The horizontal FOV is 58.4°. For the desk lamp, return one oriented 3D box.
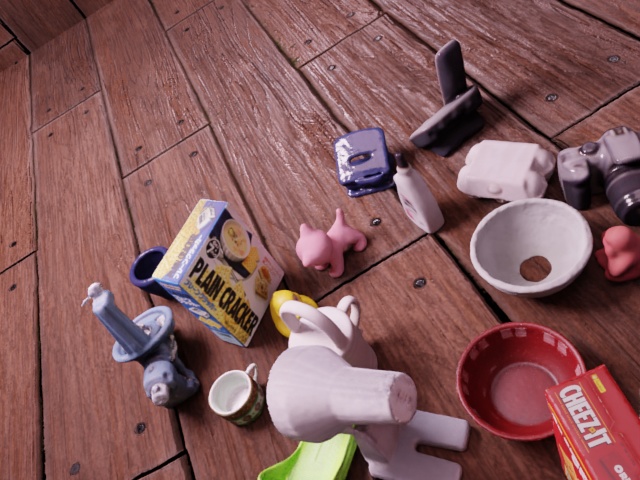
[{"bbox_3d":[0.063,0.218,0.719,0.202,0.214,0.118,1,55,29],"label":"desk lamp"}]

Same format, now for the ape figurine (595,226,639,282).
[{"bbox_3d":[0.412,0.012,0.785,0.075,0.092,0.078,13,61,35],"label":"ape figurine"}]

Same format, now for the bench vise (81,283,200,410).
[{"bbox_3d":[-0.286,0.165,0.942,0.121,0.220,0.206,-47,47,-12],"label":"bench vise"}]

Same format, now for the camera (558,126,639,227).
[{"bbox_3d":[0.439,-0.091,0.848,0.143,0.101,0.137,-14,49,17],"label":"camera"}]

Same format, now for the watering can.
[{"bbox_3d":[0.005,0.153,0.815,0.100,0.195,0.173,-6,52,24],"label":"watering can"}]

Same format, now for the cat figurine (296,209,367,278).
[{"bbox_3d":[0.009,0.004,0.987,0.067,0.118,0.128,25,69,40],"label":"cat figurine"}]

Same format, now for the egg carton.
[{"bbox_3d":[0.308,-0.110,0.955,0.149,0.070,0.107,11,60,34],"label":"egg carton"}]

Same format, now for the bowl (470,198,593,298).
[{"bbox_3d":[0.311,0.023,0.842,0.167,0.075,0.167,-14,49,17],"label":"bowl"}]

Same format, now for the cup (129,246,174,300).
[{"bbox_3d":[-0.296,0.075,1.107,0.117,0.095,0.092,14,62,36],"label":"cup"}]

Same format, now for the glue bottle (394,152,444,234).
[{"bbox_3d":[0.152,-0.084,0.944,0.037,0.174,0.078,-41,46,-8],"label":"glue bottle"}]

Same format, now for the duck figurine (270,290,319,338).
[{"bbox_3d":[-0.050,0.113,0.952,0.104,0.086,0.077,25,69,40],"label":"duck figurine"}]

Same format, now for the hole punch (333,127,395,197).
[{"bbox_3d":[0.085,-0.148,1.089,0.108,0.091,0.101,-13,49,18],"label":"hole punch"}]

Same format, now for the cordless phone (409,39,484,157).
[{"bbox_3d":[0.217,-0.259,1.043,0.148,0.186,0.093,-43,47,-9],"label":"cordless phone"}]
